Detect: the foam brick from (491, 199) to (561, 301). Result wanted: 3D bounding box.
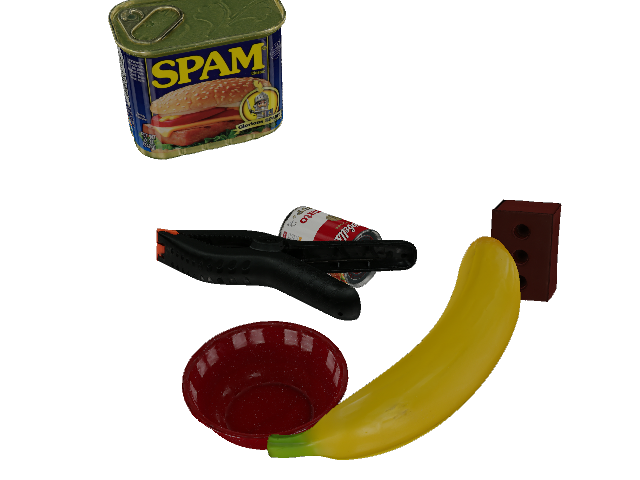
[{"bbox_3d":[0.174,0.008,0.907,0.053,0.078,0.051,5,15,19],"label":"foam brick"}]

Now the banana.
[{"bbox_3d":[0.059,0.054,0.549,0.070,0.037,0.197,22,43,34],"label":"banana"}]

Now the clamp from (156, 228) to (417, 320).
[{"bbox_3d":[-0.038,0.019,0.841,0.210,0.036,0.164,6,14,12],"label":"clamp"}]

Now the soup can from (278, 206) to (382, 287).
[{"bbox_3d":[0.011,0.006,1.213,0.102,0.068,0.068,21,13,36],"label":"soup can"}]

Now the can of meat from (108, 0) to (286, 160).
[{"bbox_3d":[-0.073,-0.103,0.655,0.102,0.084,0.057,-13,47,-13],"label":"can of meat"}]

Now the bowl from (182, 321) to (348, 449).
[{"bbox_3d":[-0.052,0.151,1.044,0.162,0.055,0.162,-3,37,2],"label":"bowl"}]
